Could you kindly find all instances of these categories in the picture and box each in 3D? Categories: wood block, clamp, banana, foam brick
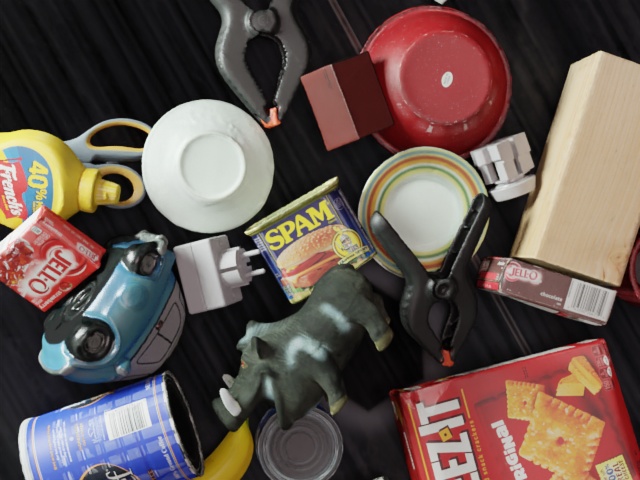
[{"bbox_3d":[0.268,-0.067,1.043,0.090,0.090,0.206,18,88,-6],"label":"wood block"},{"bbox_3d":[-0.068,-0.214,1.033,0.164,0.036,0.210,-1,92,-11],"label":"clamp"},{"bbox_3d":[0.103,0.039,1.031,0.120,0.039,0.171,0,101,-8],"label":"clamp"},{"bbox_3d":[-0.138,0.235,1.023,0.197,0.037,0.070,-30,54,-8],"label":"banana"},{"bbox_3d":[0.027,-0.134,1.026,0.051,0.053,0.078,-24,98,-36],"label":"foam brick"}]

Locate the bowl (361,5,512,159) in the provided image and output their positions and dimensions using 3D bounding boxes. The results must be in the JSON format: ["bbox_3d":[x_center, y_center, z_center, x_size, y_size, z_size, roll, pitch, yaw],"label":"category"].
[{"bbox_3d":[0.117,-0.155,1.045,0.162,0.055,0.162,0,90,-6],"label":"bowl"}]

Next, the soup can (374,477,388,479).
[{"bbox_3d":[0.027,0.275,1.024,0.102,0.068,0.068,-18,91,-6],"label":"soup can"}]

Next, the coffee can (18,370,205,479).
[{"bbox_3d":[-0.189,0.191,0.978,0.140,0.103,0.103,-19,91,0],"label":"coffee can"}]

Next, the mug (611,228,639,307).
[{"bbox_3d":[0.330,0.016,1.052,0.093,0.081,0.117,-20,92,-6],"label":"mug"}]

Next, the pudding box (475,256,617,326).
[{"bbox_3d":[0.216,0.048,1.036,0.113,0.090,0.039,19,89,-6],"label":"pudding box"}]

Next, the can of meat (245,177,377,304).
[{"bbox_3d":[-0.007,0.001,1.024,0.102,0.057,0.084,-30,96,7],"label":"can of meat"}]

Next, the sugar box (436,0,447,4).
[{"bbox_3d":[0.132,-0.333,1.054,0.093,0.048,0.176,31,85,-5],"label":"sugar box"}]

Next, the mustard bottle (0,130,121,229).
[{"bbox_3d":[-0.281,-0.056,0.987,0.191,0.058,0.096,8,112,-1],"label":"mustard bottle"}]

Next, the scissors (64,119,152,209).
[{"bbox_3d":[-0.253,-0.067,1.025,0.201,0.016,0.096,-10,91,-6],"label":"scissors"}]

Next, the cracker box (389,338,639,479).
[{"bbox_3d":[0.193,0.199,1.032,0.213,0.072,0.164,-14,83,-6],"label":"cracker box"}]

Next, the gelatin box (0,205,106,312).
[{"bbox_3d":[-0.254,0.018,0.985,0.089,0.030,0.073,-35,118,30],"label":"gelatin box"}]

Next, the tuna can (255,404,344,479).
[{"bbox_3d":[-0.020,0.199,1.037,0.086,0.034,0.086,0,89,-6],"label":"tuna can"}]
